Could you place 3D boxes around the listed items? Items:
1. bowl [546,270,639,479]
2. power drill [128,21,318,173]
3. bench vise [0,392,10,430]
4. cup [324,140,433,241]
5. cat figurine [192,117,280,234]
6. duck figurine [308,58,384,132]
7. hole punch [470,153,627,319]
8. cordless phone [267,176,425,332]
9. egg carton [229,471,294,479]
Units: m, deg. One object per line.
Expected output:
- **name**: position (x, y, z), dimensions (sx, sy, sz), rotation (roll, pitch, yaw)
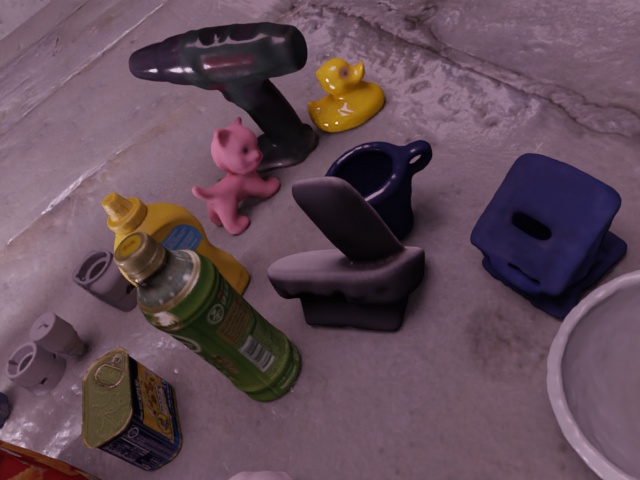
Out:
- **bowl**: position (0.240, 0.103, 0.373), dimensions (0.167, 0.075, 0.167), rotation (-18, 46, 20)
- **power drill**: position (-0.104, -0.186, 0.746), dimensions (0.229, 0.209, 0.075), rotation (-10, 49, 26)
- **bench vise**: position (-0.483, 0.211, 0.640), dimensions (0.121, 0.220, 0.207), rotation (-28, 44, 9)
- **cup**: position (0.072, -0.047, 0.596), dimensions (0.117, 0.095, 0.091), rotation (-30, 43, 8)
- **cat figurine**: position (-0.115, -0.092, 0.739), dimensions (0.067, 0.118, 0.128), rotation (19, 66, 42)
- **duck figurine**: position (0.025, -0.200, 0.765), dimensions (0.104, 0.086, 0.077), rotation (-20, 46, 18)
- **hole punch**: position (0.190, -0.005, 0.486), dimensions (0.101, 0.091, 0.108), rotation (-43, 43, -6)
- **cordless phone**: position (0.005, 0.002, 0.530), dimensions (0.147, 0.186, 0.094), rotation (-5, 51, 29)
- **egg carton**: position (-0.073, 0.254, 0.449), dimensions (0.150, 0.070, 0.107), rotation (-34, 43, 3)
